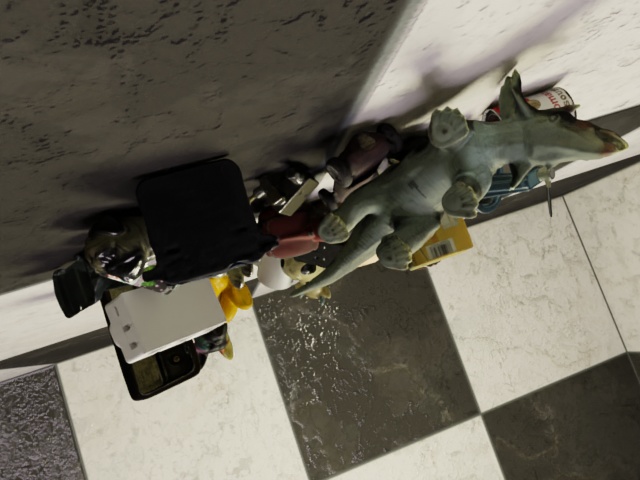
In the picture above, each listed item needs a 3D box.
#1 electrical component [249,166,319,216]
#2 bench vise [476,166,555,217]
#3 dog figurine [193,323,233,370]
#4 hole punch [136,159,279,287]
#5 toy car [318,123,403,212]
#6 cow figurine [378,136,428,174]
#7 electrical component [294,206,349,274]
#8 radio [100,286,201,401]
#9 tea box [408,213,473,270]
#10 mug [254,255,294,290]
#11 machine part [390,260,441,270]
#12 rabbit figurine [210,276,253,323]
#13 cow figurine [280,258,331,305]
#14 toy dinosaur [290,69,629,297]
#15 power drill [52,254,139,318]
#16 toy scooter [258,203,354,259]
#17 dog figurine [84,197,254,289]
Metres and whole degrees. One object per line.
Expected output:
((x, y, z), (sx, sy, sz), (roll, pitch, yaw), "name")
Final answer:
((-0.046, -0.064, 0.700), (0.078, 0.045, 0.102), (-50, 167, 14), "electrical component")
((0.265, -0.092, 0.907), (0.223, 0.128, 0.241), (-23, -166, -39), "bench vise")
((-0.256, 0.159, 1.129), (0.108, 0.219, 0.191), (-10, 168, -34), "dog figurine")
((-0.131, -0.016, 0.579), (0.142, 0.115, 0.092), (-16, -179, -19), "hole punch")
((0.043, -0.090, 0.688), (0.089, 0.053, 0.202), (-38, 176, -9), "toy car")
((0.165, -0.120, 0.745), (0.167, 0.068, 0.098), (-19, 167, -9), "cow figurine")
((-0.002, -0.003, 0.939), (0.134, 0.058, 0.114), (15, 147, 10), "electrical component")
((-0.323, 0.174, 1.021), (0.131, 0.229, 0.073), (-15, 173, -35), "radio")
((0.155, -0.049, 0.821), (0.098, 0.169, 0.068), (-18, 171, 2), "tea box")
((-0.095, 0.034, 1.138), (0.081, 0.110, 0.107), (-46, 160, -51), "mug")
((0.200, -0.014, 1.212), (0.179, 0.179, 0.056), (-17, 176, -20), "machine part")
((-0.196, 0.075, 1.023), (0.122, 0.162, 0.173), (-37, -178, 35), "rabbit figurine")
((-0.019, 0.059, 1.095), (0.086, 0.127, 0.194), (16, 173, 22), "cow figurine")
((0.128, -0.060, 0.642), (0.405, 0.131, 0.192), (-31, 177, 38), "toy dinosaur")
((-0.295, 0.060, 0.836), (0.232, 0.086, 0.207), (-27, 166, 38), "power drill")
((-0.052, -0.012, 0.790), (0.135, 0.075, 0.184), (-18, -165, -39), "toy scooter")
((-0.192, 0.004, 0.688), (0.191, 0.121, 0.172), (-2, 165, -16), "dog figurine")
